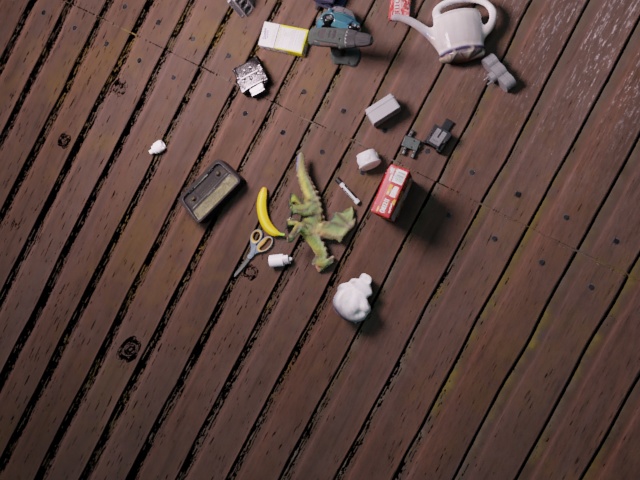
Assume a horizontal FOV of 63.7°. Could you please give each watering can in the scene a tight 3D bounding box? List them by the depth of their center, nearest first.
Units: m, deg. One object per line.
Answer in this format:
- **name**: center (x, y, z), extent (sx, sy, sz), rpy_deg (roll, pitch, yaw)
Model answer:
- **watering can**: center (0.426, -0.704, 1.747), extent (0.347, 0.104, 0.225), rpy_deg (-7, 86, 10)

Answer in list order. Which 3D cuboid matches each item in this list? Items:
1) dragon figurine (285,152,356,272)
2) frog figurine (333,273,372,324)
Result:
- **dragon figurine**: center (0.006, -0.091, 1.813), extent (0.243, 0.122, 0.410), rpy_deg (9, 90, -6)
- **frog figurine**: center (0.124, 0.194, 1.746), extent (0.139, 0.122, 0.158), rpy_deg (48, 109, 29)
